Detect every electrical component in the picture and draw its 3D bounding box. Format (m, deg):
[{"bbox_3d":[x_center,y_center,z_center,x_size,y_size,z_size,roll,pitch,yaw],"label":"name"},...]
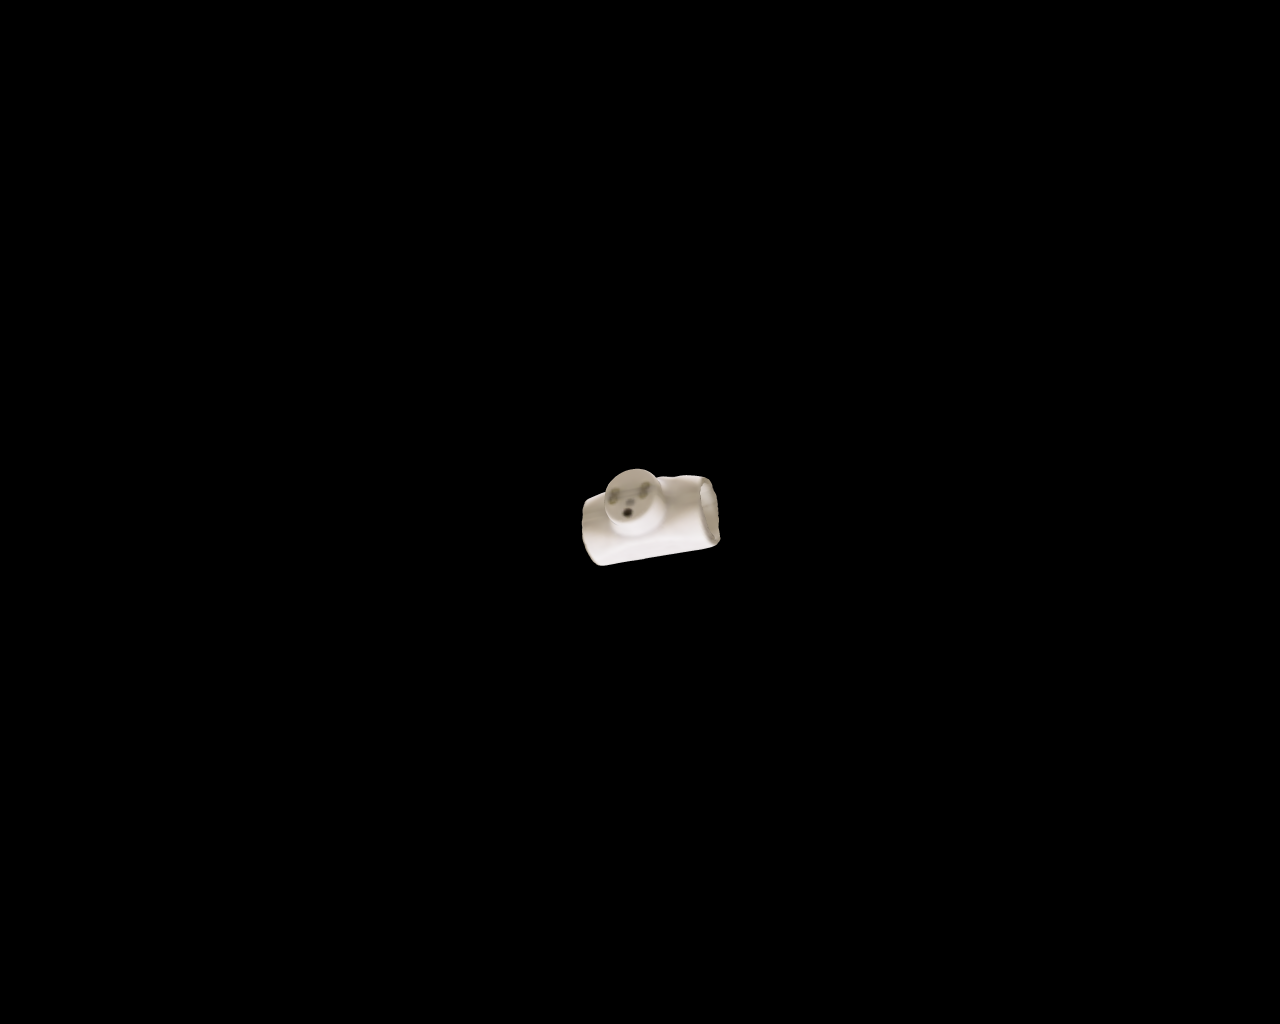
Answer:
[{"bbox_3d":[0.001,-0.003,0.650,0.077,0.044,0.079,-11,-32,18],"label":"electrical component"}]
